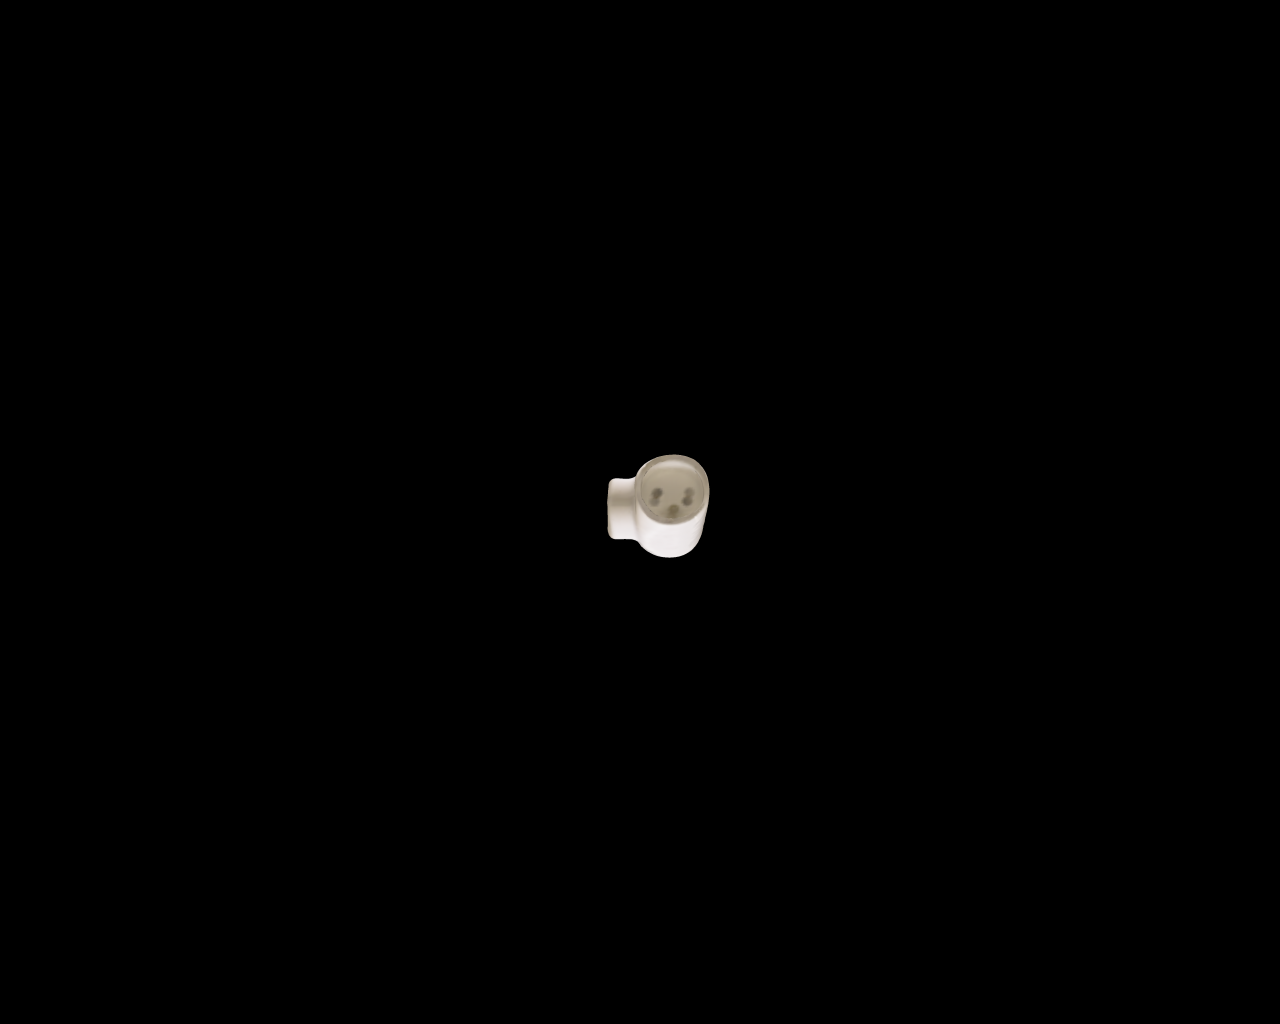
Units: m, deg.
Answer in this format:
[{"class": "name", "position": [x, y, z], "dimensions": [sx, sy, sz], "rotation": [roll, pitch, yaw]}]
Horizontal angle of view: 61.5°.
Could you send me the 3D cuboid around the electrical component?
[{"class": "electrical component", "position": [0.001, -0.003, 0.650], "dimensions": [0.079, 0.044, 0.077], "rotation": [0, -17, 0]}]
